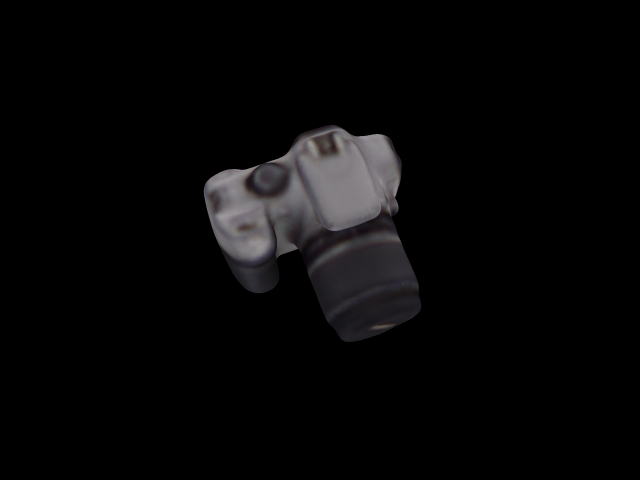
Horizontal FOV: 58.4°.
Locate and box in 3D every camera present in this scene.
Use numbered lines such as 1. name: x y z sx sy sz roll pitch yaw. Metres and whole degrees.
1. camera: 0.004 0.001 0.400 0.143 0.101 0.136 -19 70 -7
